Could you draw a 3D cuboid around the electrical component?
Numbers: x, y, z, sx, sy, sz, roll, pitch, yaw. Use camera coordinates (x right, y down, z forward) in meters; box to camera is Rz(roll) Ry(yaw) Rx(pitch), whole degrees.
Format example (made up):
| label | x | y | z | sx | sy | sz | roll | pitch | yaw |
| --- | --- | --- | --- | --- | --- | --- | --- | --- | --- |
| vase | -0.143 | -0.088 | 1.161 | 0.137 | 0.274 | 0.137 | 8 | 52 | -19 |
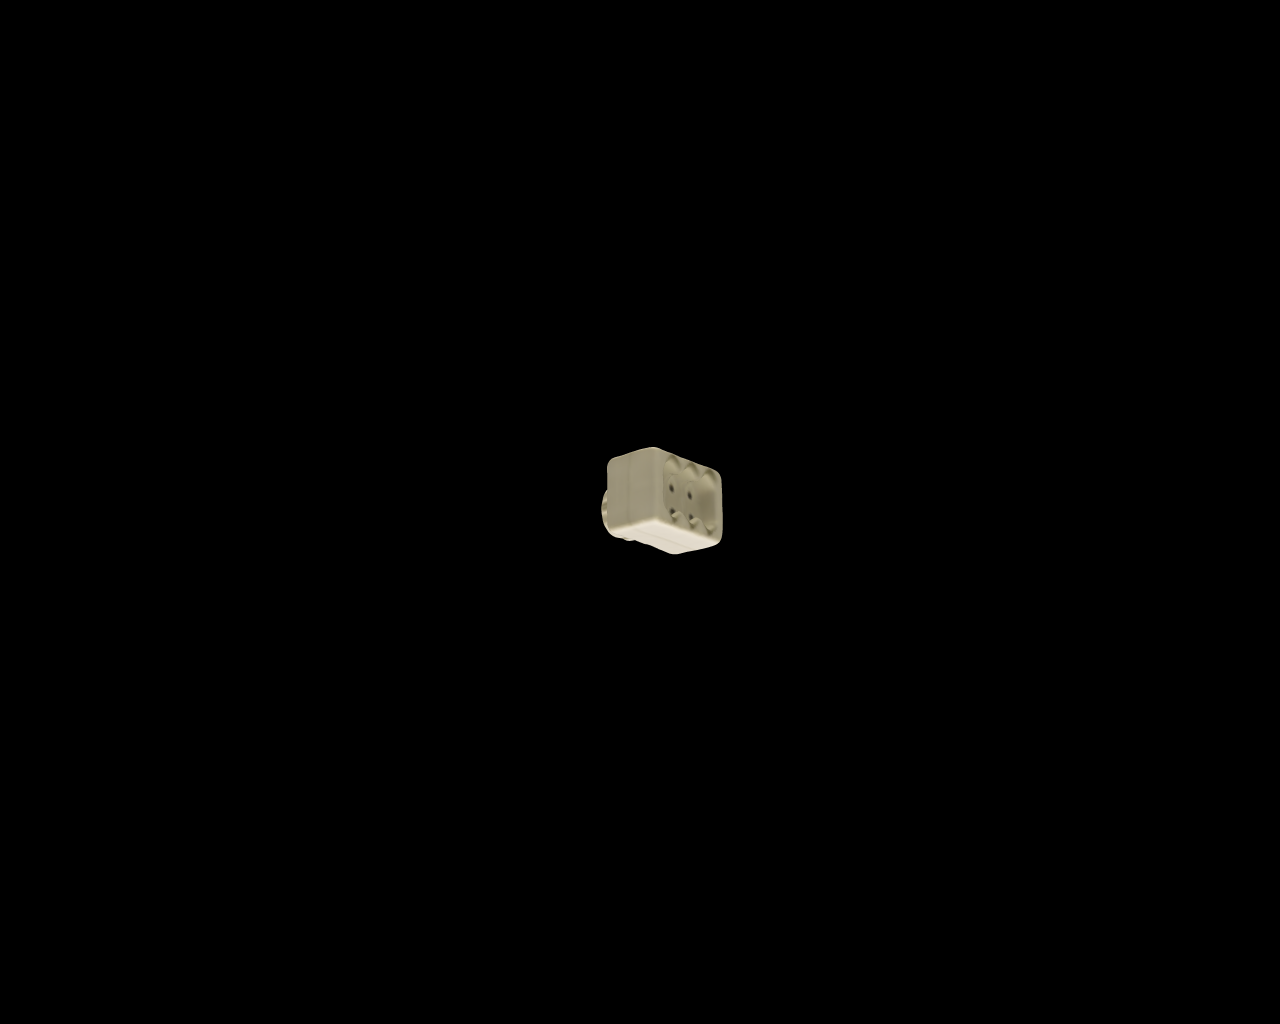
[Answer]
| label | x | y | z | sx | sy | sz | roll | pitch | yaw |
| --- | --- | --- | --- | --- | --- | --- | --- | --- | --- |
| electrical component | 0.001 | -0.003 | 0.650 | 0.076 | 0.047 | 0.066 | -14 | -22 | 38 |
